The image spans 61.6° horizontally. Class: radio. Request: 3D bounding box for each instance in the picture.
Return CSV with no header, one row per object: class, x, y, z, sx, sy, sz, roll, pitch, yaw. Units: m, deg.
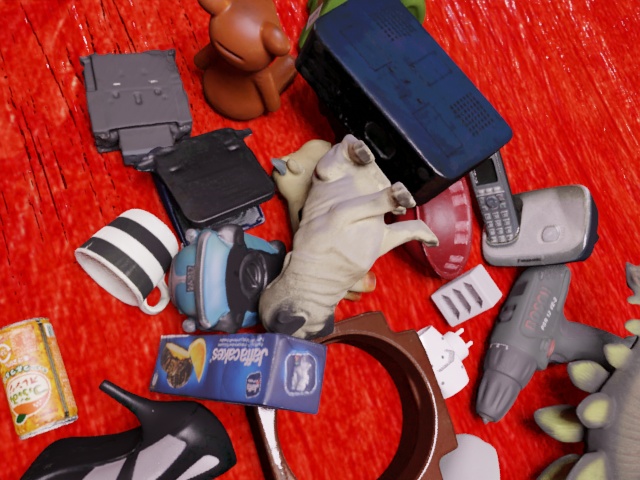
radio,0.088,-0.157,0.590,0.131,0.073,0.229,-38,85,-29

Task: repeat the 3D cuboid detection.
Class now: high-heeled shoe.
high-heeled shoe,-0.196,0.237,0.490,0.145,0.086,0.248,38,94,-9

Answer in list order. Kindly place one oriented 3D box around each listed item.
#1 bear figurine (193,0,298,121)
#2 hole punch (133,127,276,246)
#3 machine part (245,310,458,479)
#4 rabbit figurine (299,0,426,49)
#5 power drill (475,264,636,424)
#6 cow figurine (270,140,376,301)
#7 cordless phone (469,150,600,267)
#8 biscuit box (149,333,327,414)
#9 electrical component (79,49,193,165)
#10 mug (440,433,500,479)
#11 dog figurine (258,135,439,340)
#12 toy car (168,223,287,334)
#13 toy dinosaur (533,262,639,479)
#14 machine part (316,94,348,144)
bear figurine,-0.082,-0.227,0.622,0.120,0.196,0.132,27,67,-4
hole punch,-0.125,-0.057,0.619,0.142,0.092,0.116,-25,70,-22
machine part,0.029,0.191,0.581,0.201,0.087,0.201,-15,79,-20
rabbit figurine,0.081,-0.302,0.733,0.170,0.159,0.121,21,57,-25
power drill,0.311,0.154,0.686,0.207,0.086,0.232,23,67,-1
cow figurine,-0.003,-0.027,0.645,0.127,0.085,0.195,3,75,-18
cordless phone,0.262,-0.060,0.681,0.089,0.147,0.184,-29,102,-36
biscuit box,-0.084,0.122,0.504,0.062,0.203,0.059,25,64,-37
electrical component,-0.214,-0.155,0.636,0.115,0.058,0.134,-13,77,-18
mug,0.170,0.279,0.598,0.109,0.080,0.107,26,59,-5
dog figurine,-0.002,-0.003,0.556,0.190,0.172,0.121,-37,127,5
toy car,-0.106,0.040,0.575,0.103,0.161,0.109,0,87,25
toy dinosaur,0.349,0.260,0.602,0.199,0.105,0.471,-2,88,-1
machine part,0.086,-0.173,0.669,0.179,0.056,0.179,5,71,-15
